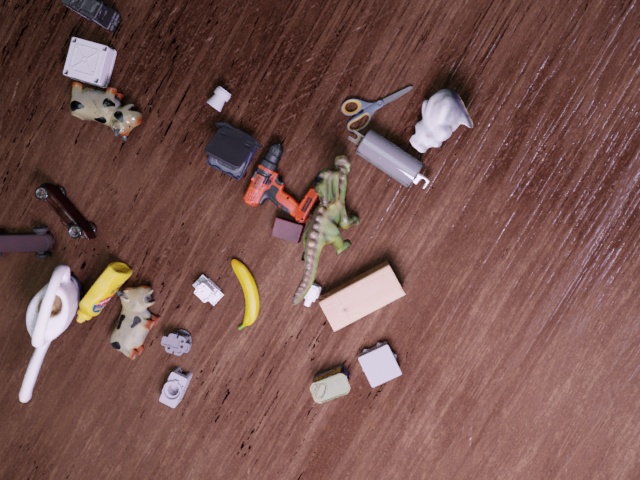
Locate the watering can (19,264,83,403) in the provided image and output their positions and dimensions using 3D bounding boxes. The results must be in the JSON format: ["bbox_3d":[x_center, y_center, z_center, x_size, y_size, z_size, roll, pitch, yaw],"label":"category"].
[{"bbox_3d":[-0.713,0.222,1.353,0.104,0.225,0.347,16,94,-15],"label":"watering can"}]

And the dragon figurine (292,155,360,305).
[{"bbox_3d":[0.004,-0.063,1.255,0.122,0.420,0.237,6,133,19],"label":"dragon figurine"}]

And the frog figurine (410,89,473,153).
[{"bbox_3d":[0.294,-0.305,1.315,0.158,0.121,0.140,-26,57,14],"label":"frog figurine"}]
